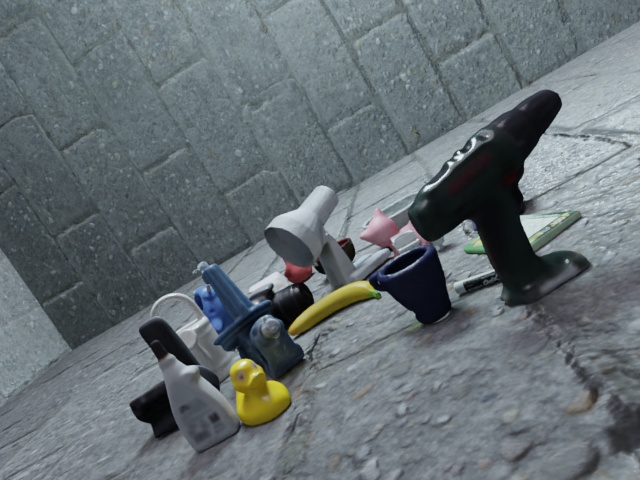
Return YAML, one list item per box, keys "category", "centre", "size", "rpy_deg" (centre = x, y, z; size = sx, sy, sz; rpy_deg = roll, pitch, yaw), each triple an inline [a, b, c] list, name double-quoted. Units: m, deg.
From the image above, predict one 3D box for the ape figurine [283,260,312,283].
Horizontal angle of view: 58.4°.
- category: "ape figurine"
  centre: [-0.067, 0.069, 1.541]
  size: [0.077, 0.092, 0.076]
  rpy_deg: [-30, 8, 8]

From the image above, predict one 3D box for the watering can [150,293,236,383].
- category: "watering can"
  centre: [-0.250, 0.191, 1.113]
  size: [0.101, 0.194, 0.172]
  rpy_deg: [-37, 10, -34]

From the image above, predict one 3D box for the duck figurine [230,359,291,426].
- category: "duck figurine"
  centre: [-0.098, 0.211, 0.824]
  size: [0.078, 0.086, 0.104]
  rpy_deg: [-36, 10, -32]

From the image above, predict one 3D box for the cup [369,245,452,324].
- category: "cup"
  centre: [0.129, 0.072, 0.802]
  size: [0.117, 0.095, 0.092]
  rpy_deg: [-24, 11, 41]

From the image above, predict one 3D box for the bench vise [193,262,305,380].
- category: "bench vise"
  centre: [-0.120, 0.120, 0.972]
  size: [0.206, 0.220, 0.122]
  rpy_deg: [-22, 12, 46]

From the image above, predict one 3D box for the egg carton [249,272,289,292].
- category: "egg carton"
  centre: [-0.125, 0.135, 1.435]
  size: [0.107, 0.069, 0.150]
  rpy_deg: [-32, 8, -5]

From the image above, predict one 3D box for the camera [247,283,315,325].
- category: "camera"
  centre: [-0.090, 0.139, 1.173]
  size: [0.136, 0.101, 0.143]
  rpy_deg: [-29, 9, 17]

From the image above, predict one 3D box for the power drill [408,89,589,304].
- category: "power drill"
  centre: [0.232, -0.040, 0.696]
  size: [0.229, 0.208, 0.075]
  rpy_deg: [-32, 8, -3]

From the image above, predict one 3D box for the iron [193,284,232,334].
- category: "iron"
  centre: [-0.289, 0.180, 1.508]
  size: [0.119, 0.141, 0.257]
  rpy_deg: [-35, 9, -26]

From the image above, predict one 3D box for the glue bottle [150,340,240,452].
- category: "glue bottle"
  centre: [-0.190, 0.216, 0.819]
  size: [0.078, 0.173, 0.037]
  rpy_deg: [-30, 9, 9]

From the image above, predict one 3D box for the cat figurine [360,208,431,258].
- category: "cat figurine"
  centre: [0.152, -0.017, 1.170]
  size: [0.127, 0.118, 0.067]
  rpy_deg: [-27, 9, 26]

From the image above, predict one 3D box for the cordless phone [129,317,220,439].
- category: "cordless phone"
  centre: [-0.277, 0.232, 0.997]
  size: [0.147, 0.185, 0.094]
  rpy_deg: [-31, 8, 3]

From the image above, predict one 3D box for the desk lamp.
- category: "desk lamp"
  centre: [0.011, 0.004, 1.216]
  size: [0.204, 0.213, 0.117]
  rpy_deg: [-37, 10, -34]

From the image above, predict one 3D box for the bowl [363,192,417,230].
- category: "bowl"
  centre: [0.188, -0.043, 1.350]
  size: [0.167, 0.075, 0.167]
  rpy_deg: [-30, 8, 5]

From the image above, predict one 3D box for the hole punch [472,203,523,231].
- category: "hole punch"
  centre: [0.313, -0.081, 1.064]
  size: [0.108, 0.091, 0.101]
  rpy_deg: [-27, 9, 26]
